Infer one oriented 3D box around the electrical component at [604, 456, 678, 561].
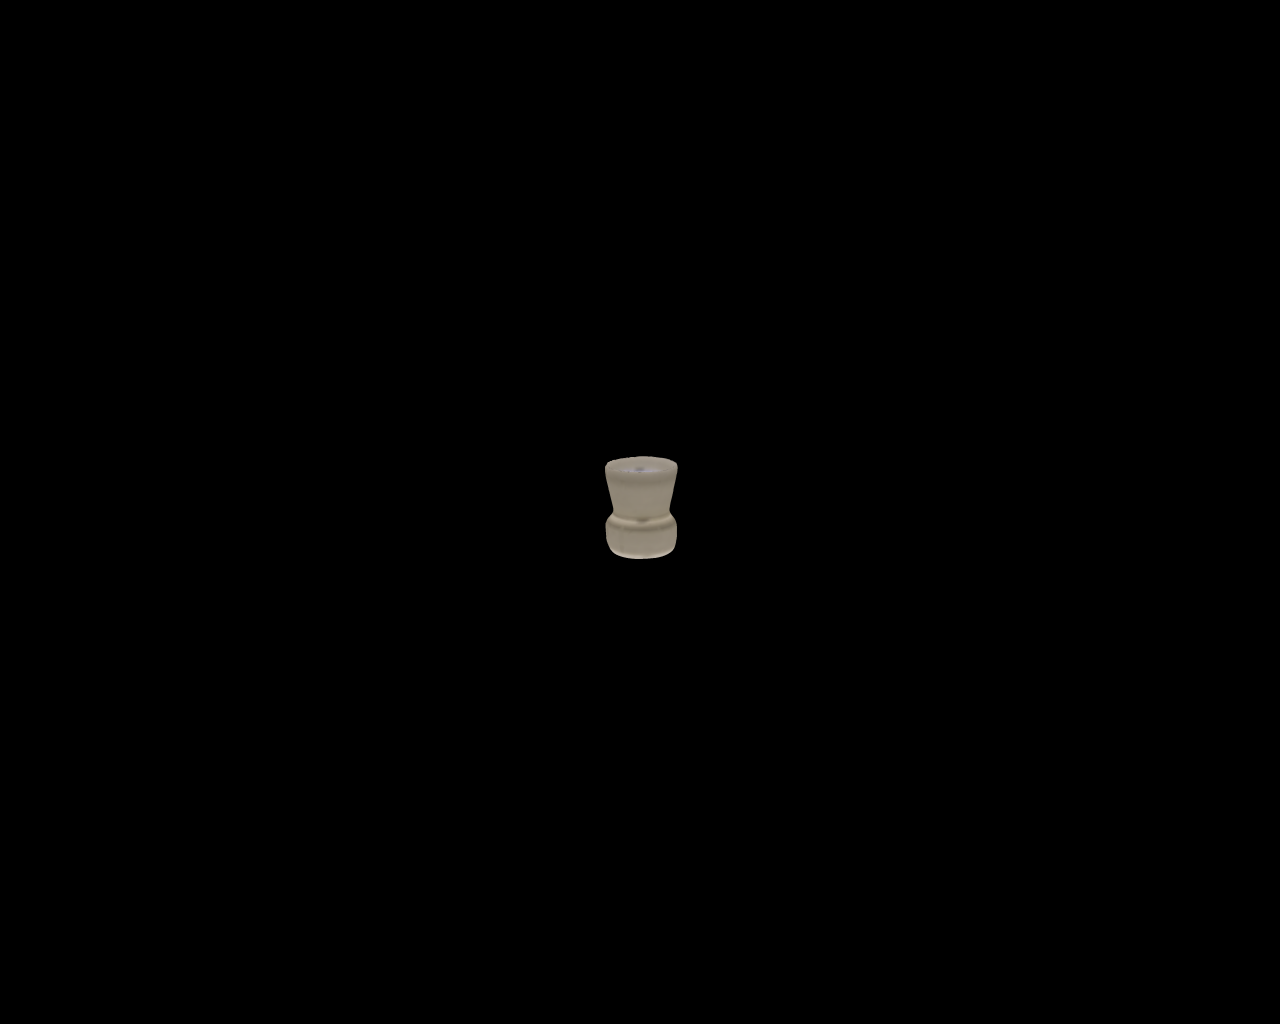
[{"bbox_3d":[0.001,-0.003,0.650,0.045,0.055,0.045,0,15,0],"label":"electrical component"}]
